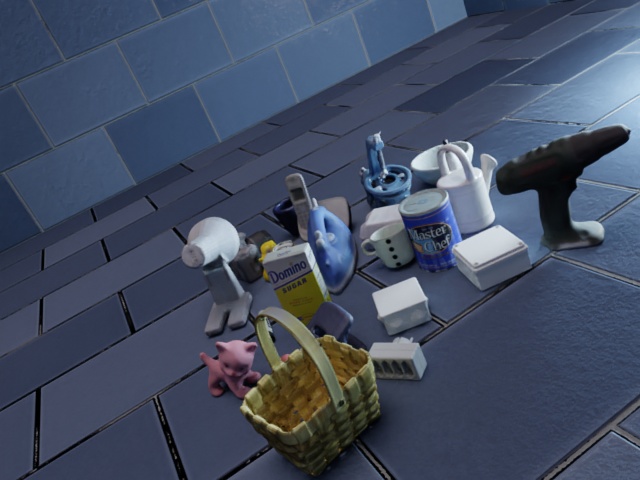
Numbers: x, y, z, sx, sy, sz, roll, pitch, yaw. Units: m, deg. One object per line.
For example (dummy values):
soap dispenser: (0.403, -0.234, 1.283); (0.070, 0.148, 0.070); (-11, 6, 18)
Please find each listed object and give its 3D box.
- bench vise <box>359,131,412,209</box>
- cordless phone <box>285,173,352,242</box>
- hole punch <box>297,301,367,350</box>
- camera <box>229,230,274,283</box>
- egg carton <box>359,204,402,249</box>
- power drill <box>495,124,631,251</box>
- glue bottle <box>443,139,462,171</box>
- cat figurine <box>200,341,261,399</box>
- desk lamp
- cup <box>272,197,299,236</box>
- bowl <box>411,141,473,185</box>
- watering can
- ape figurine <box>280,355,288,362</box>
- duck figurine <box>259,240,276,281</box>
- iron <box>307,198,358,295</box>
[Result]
bench vise: (0.141, -0.169, 1.460); (0.122, 0.220, 0.206); (-38, 28, -29)
cordless phone: (-0.006, -0.094, 1.479); (0.147, 0.185, 0.094); (-15, 25, 18)
hole punch: (0.014, 0.175, 1.019); (0.101, 0.091, 0.108); (-32, 25, -19)
camera: (-0.183, 0.026, 1.495); (0.137, 0.101, 0.142); (-34, 26, -23)
egg carton: (0.169, -0.033, 1.338); (0.150, 0.069, 0.107); (-11, 27, 27)
power drill: (0.445, -0.090, 1.033); (0.229, 0.209, 0.076); (-10, 27, 28)
glue bottle: (0.315, -0.156, 1.332); (0.037, 0.173, 0.078); (-1, 33, 42)
cat figurine: (-0.165, 0.225, 1.045); (0.127, 0.118, 0.067); (-7, 29, 32)
desk lamp: (-0.238, 0.071, 1.312); (0.118, 0.214, 0.203); (-19, 24, 10)
cup: (-0.072, -0.068, 1.597); (0.091, 0.095, 0.118); (-16, 25, 16)
bowl: (0.329, -0.192, 1.517); (0.167, 0.075, 0.167); (-19, 24, 9)
watering can: (0.310, -0.124, 1.244); (0.100, 0.194, 0.173); (2, 35, 44)
ape figurine: (-0.041, 0.228, 0.957); (0.078, 0.092, 0.075); (-35, 26, -24)
duck figurine: (-0.113, 0.041, 1.420); (0.077, 0.086, 0.105); (-4, 31, 37)
iron: (0.012, 0.005, 1.313); (0.118, 0.142, 0.258); (-21, 24, 7)
